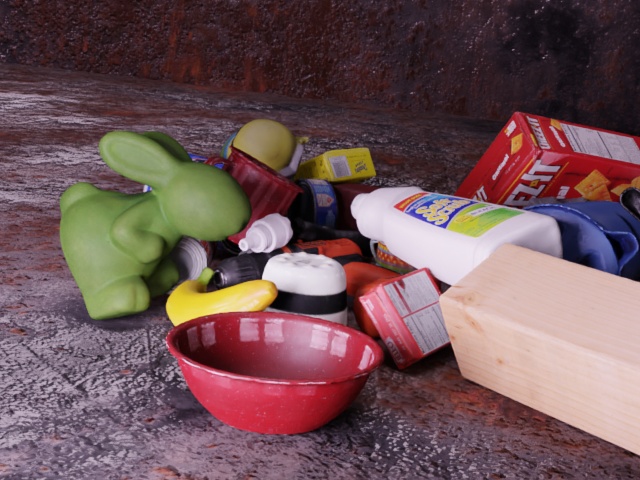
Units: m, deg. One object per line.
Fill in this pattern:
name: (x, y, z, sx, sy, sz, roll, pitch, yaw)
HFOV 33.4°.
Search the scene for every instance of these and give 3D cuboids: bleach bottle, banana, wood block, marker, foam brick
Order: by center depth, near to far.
wood block: (0.204, 0.083, 0.827, 0.090, 0.090, 0.206, -37, 34, -27)
banana: (-0.097, 0.054, 0.940, 0.037, 0.069, 0.198, 39, -12, -21)
bleach bottle: (0.109, -0.007, 1.029, 0.102, 0.068, 0.251, -24, 25, -29)
marker: (-0.052, 0.002, 1.161, 0.020, 0.020, 0.121, -5, -17, -36)
foam brick: (0.046, -0.030, 1.341, 0.051, 0.078, 0.052, 10, 14, 28)

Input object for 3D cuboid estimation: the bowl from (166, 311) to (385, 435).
bowl: (-0.035, 0.101, 0.792, 0.162, 0.055, 0.162, 5, 13, -1)

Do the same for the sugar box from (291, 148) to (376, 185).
sugar box: (-0.022, -0.073, 1.422, 0.177, 0.048, 0.093, -24, -9, 41)

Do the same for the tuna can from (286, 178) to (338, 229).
tuna can: (-0.010, -0.033, 1.317, 0.033, 0.086, 0.086, 0, 14, -25)

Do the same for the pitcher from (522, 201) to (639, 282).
pitcher: (0.262, 0.024, 1.119, 0.149, 0.145, 0.242, 25, 17, 24)

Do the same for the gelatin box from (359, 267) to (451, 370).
gelatin box: (0.082, 0.069, 0.944, 0.030, 0.073, 0.089, -36, -11, 33)

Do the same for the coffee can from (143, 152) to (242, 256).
coffee can: (-0.131, -0.046, 1.287, 0.102, 0.103, 0.141, -8, 19, -45)

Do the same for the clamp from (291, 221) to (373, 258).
clamp: (-0.008, 0.002, 1.241, 0.120, 0.039, 0.171, 4, -5, 40)

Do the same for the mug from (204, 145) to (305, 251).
mug: (-0.084, -0.045, 1.114, 0.117, 0.081, 0.093, 28, 7, -43)

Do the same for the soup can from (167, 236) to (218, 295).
soup can: (-0.144, 0.012, 1.112, 0.068, 0.068, 0.102, 5, 14, -1)

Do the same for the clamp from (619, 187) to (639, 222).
clamp: (0.392, 0.029, 1.071, 0.209, 0.036, 0.164, 32, 19, -29)

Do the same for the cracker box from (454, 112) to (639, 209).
cracker box: (0.294, -0.062, 1.321, 0.213, 0.164, 0.072, 7, 46, -28)

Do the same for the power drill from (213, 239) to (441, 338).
power drill: (0.012, 0.043, 1.061, 0.184, 0.057, 0.188, -10, 20, -39)
